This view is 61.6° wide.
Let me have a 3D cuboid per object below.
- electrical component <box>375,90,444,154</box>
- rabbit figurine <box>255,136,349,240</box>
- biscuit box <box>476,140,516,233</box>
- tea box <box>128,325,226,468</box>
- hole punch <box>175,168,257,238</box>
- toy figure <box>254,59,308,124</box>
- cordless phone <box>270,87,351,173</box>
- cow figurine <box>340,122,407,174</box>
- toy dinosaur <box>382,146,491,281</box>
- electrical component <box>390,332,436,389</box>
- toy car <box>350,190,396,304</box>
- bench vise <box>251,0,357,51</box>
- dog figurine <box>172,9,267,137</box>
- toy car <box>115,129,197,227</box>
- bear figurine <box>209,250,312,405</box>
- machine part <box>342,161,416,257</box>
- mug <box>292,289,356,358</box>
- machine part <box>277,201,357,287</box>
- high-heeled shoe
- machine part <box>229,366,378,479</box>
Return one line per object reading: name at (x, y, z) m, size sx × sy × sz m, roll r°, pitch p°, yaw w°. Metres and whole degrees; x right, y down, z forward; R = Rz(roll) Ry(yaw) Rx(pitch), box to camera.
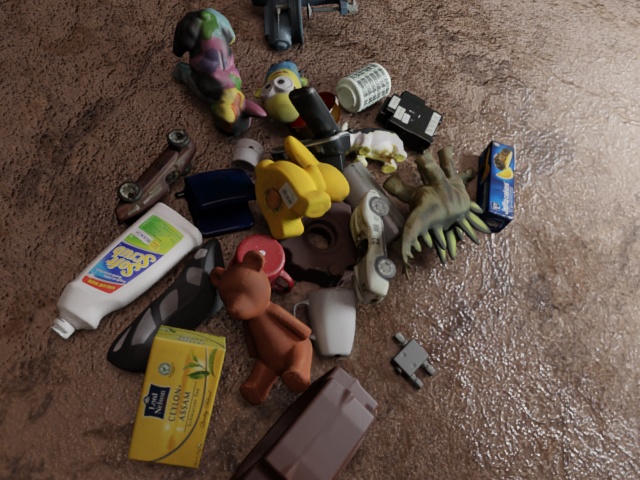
electrical component at (0.193, -0.259, 1.175) m, size 0.134 × 0.058 × 0.115 m, roll 30°, pitch 56°, yaw 1°
rabbit figurine at (-0.028, -0.091, 0.930) m, size 0.173 × 0.121 × 0.162 m, roll -17°, pitch 61°, yaw -42°
biscuit box at (0.376, -0.116, 1.151) m, size 0.059 × 0.062 × 0.203 m, roll 18°, pitch 58°, yaw -7°
tea box at (-0.193, 0.211, 0.734) m, size 0.098 × 0.068 × 0.169 m, roll 11°, pitch 94°, yaw -11°
hole punch at (-0.174, -0.080, 0.940) m, size 0.142 × 0.092 × 0.116 m, roll -15°, pitch 64°, yaw -21°
toy figure at (-0.071, -0.303, 1.082) m, size 0.089 × 0.082 × 0.180 m, roll 42°, pitch 25°, yaw -25°
cordless phone at (-0.035, -0.194, 0.970) m, size 0.147 × 0.184 × 0.089 m, roll -8°, pitch 59°, yaw 22°
cow figurine at (0.088, -0.199, 1.100) m, size 0.167 × 0.068 × 0.098 m, roll 8°, pitch 54°, yaw -17°
toy dinosaur at (0.221, -0.062, 1.001) m, size 0.198 × 0.105 × 0.471 m, roll 54°, pitch 39°, yaw 5°
electrical component at (0.152, 0.205, 0.923) m, size 0.063 × 0.021 × 0.094 m, roll -36°, pitch 78°, yaw -30°
toy car at (0.084, 0.009, 0.911) m, size 0.056 × 0.073 × 0.202 m, roll 6°, pitch 62°, yaw -17°
bench vise at (-0.039, -0.534, 1.203) m, size 0.241 × 0.128 × 0.223 m, roll -3°, pitch 70°, yaw 0°
dog figurine at (-0.185, -0.306, 1.013) m, size 0.108 × 0.191 × 0.219 m, roll -18°, pitch 54°, yaw -33°
toy car at (-0.275, -0.102, 0.915) m, size 0.053 × 0.089 × 0.202 m, roll 28°, pitch 56°, yaw 3°
bear figurine at (-0.093, 0.125, 0.798) m, size 0.195 × 0.120 × 0.132 m, roll 59°, pitch 26°, yaw -21°
machine part at (0.096, -0.062, 1.022) m, size 0.079 × 0.079 × 0.243 m, roll -28°, pitch 73°, yaw -29°
mug at (0.010, 0.139, 0.881) m, size 0.109 × 0.081 × 0.107 m, roll 1°, pitch 71°, yaw -22°
machine part at (-0.002, -0.003, 0.970) m, size 0.179 × 0.056 × 0.179 m, roll 8°, pitch 59°, yaw -13°
high-heeled shoe at (-0.236, 0.097, 0.848) m, size 0.145 × 0.086 × 0.249 m, roll -8°, pitch 41°, yaw 11°
machine part at (-0.024, 0.278, 0.720) m, size 0.087 × 0.201 × 0.201 m, roll 42°, pitch 57°, yaw 4°
